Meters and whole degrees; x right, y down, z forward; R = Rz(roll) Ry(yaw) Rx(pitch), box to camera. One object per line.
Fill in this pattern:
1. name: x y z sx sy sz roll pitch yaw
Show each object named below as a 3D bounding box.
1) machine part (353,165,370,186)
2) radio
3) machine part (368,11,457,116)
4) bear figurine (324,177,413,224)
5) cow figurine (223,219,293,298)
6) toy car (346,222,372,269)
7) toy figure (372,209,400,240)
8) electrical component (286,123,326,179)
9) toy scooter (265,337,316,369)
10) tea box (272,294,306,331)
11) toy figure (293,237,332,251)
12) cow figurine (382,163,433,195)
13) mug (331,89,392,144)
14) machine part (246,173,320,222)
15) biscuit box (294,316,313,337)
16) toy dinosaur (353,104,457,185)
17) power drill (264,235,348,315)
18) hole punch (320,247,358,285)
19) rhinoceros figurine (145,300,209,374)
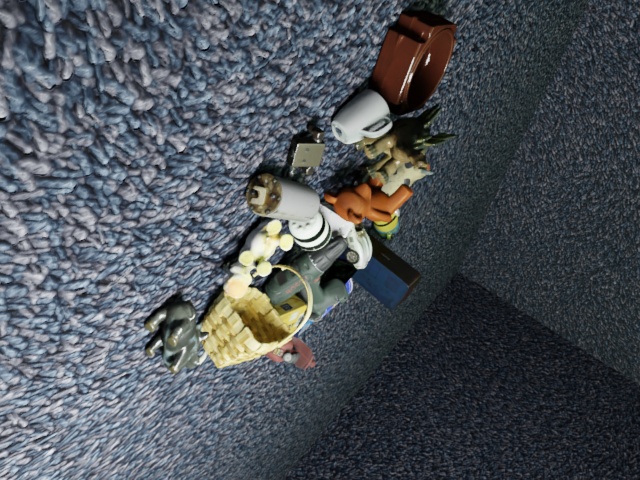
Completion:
1. machine part: 0.103 -0.130 1.367 0.084 0.039 0.138 -22 143 -43
2. radio: 0.168 0.088 1.564 0.073 0.230 0.131 -32 153 -39
3. machine part: 0.203 -0.376 1.151 0.201 0.087 0.201 -31 149 -49
4. bear figurine: 0.107 -0.101 1.224 0.132 0.120 0.195 -55 153 15
5. cow figurine: -0.133 0.033 1.039 0.068 0.098 0.167 45 79 -24
6. toy car: 0.085 -0.026 1.328 0.073 0.056 0.201 -36 113 -58
7. toy figure: 0.197 -0.056 1.620 0.089 0.082 0.180 -51 161 -19
8. electrical component: -0.025 -0.169 1.023 0.078 0.045 0.102 -9 134 -25
9. toy scooter: -0.081 0.306 1.472 0.075 0.135 0.183 -56 158 4
10. tea box: -0.113 0.196 1.331 0.169 0.068 0.098 -9 129 -62
11. toy figure: -0.003 -0.006 1.292 0.154 0.058 0.064 -22 122 -53
12. cow figurine: 0.212 -0.163 1.429 0.195 0.127 0.085 -59 162 13
13. mug: 0.084 -0.235 1.082 0.107 0.110 0.080 -37 150 -17
14. machine part: -0.066 -0.077 1.017 0.079 0.079 0.243 -60 158 11
15. biscuit box: -0.023 0.189 1.528 0.203 0.063 0.059 -36 153 -40
16. toy dinosaur: 0.181 -0.216 1.172 0.199 0.105 0.472 -24 -161 4
17. power drill: -0.003 0.094 1.273 0.232 0.086 0.207 -32 151 7
18. hole punch: 0.022 0.057 1.389 0.116 0.092 0.142 14 138 -27
19. rhinoceros figurine: -0.260 0.182 0.996 0.112 0.073 0.190 -52 160 -40
